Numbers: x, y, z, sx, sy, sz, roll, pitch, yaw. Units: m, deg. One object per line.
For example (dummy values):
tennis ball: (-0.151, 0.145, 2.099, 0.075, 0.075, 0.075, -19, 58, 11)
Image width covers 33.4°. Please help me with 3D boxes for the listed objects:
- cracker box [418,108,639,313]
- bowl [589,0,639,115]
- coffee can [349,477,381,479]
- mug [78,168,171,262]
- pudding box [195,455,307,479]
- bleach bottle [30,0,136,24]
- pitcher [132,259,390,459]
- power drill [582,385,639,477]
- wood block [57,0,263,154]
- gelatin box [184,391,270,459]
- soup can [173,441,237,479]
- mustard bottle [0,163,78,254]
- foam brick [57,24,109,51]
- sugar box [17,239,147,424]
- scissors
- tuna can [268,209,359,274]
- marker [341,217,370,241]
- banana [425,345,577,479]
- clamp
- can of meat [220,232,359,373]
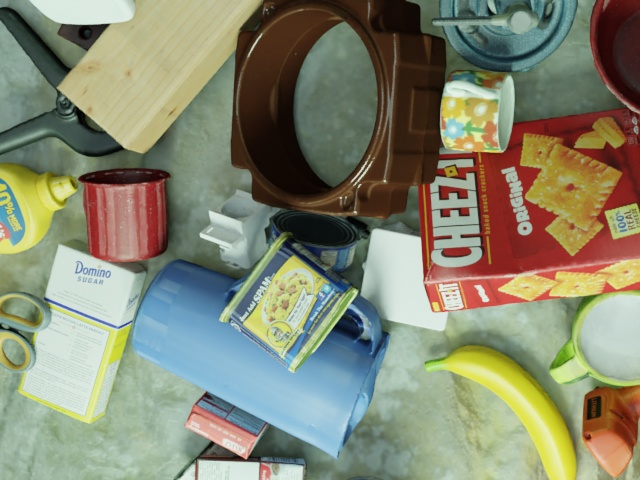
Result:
cracker box: (0.199, -0.029, 0.982, 0.214, 0.072, 0.164, -7, 59, 11)
bowl: (0.319, -0.177, 0.972, 0.162, 0.055, 0.162, 0, 83, -1)
coffee can: (0.039, 0.312, 1.073, 0.103, 0.140, 0.103, 2, 99, 10)
mug: (-0.207, -0.028, 1.099, 0.117, 0.093, 0.081, 11, 108, 40)
pudding box: (-0.071, 0.265, 1.076, 0.113, 0.039, 0.090, 3, 85, -2)
bleach bottle: (-0.198, -0.328, 1.009, 0.103, 0.068, 0.251, 2, 69, 24)
pitcher: (-0.057, 0.102, 1.064, 0.243, 0.145, 0.149, 23, 80, 9)
power drill: (0.332, 0.142, 0.979, 0.188, 0.184, 0.057, -37, 94, 23)
wood block: (-0.144, -0.192, 1.035, 0.090, 0.091, 0.206, 41, 93, 2)
gelatin box: (-0.092, 0.184, 1.103, 0.073, 0.089, 0.030, 26, 104, 5)
soup can: (-0.097, 0.266, 1.128, 0.102, 0.068, 0.068, 45, 104, 2)
mustard bottle: (-0.344, -0.029, 1.133, 0.192, 0.058, 0.096, -19, 98, 13)
foam brick: (-0.219, -0.225, 1.076, 0.053, 0.051, 0.078, 28, 94, 5)
sugar box: (-0.254, 0.097, 1.143, 0.093, 0.048, 0.176, 21, 99, 10)
scissors: (-0.374, 0.091, 1.157, 0.202, 0.016, 0.096, 3, 95, 25)
tuna can: (-0.007, 0.001, 1.043, 0.086, 0.086, 0.034, 15, 114, 8)
marker: (-0.003, -0.035, 1.087, 0.121, 0.020, 0.020, 31, 103, 5)
banana: (0.199, 0.169, 1.076, 0.198, 0.037, 0.070, 43, 121, 3)
clamp: (-0.263, -0.151, 1.109, 0.210, 0.036, 0.164, 8, 94, 6)
can of meat: (-0.027, 0.058, 0.973, 0.084, 0.057, 0.102, 37, 96, 10)
